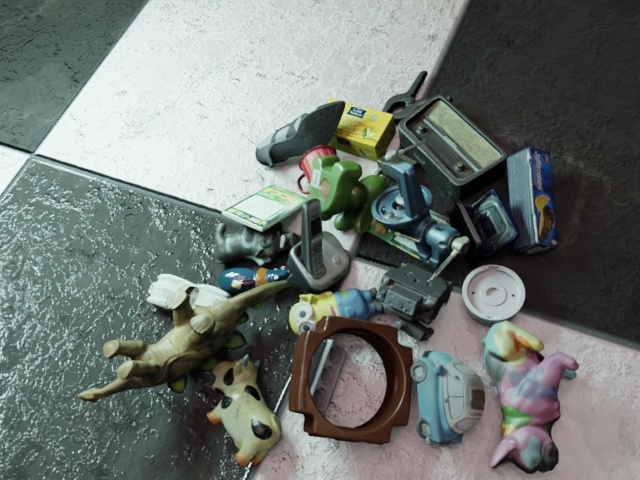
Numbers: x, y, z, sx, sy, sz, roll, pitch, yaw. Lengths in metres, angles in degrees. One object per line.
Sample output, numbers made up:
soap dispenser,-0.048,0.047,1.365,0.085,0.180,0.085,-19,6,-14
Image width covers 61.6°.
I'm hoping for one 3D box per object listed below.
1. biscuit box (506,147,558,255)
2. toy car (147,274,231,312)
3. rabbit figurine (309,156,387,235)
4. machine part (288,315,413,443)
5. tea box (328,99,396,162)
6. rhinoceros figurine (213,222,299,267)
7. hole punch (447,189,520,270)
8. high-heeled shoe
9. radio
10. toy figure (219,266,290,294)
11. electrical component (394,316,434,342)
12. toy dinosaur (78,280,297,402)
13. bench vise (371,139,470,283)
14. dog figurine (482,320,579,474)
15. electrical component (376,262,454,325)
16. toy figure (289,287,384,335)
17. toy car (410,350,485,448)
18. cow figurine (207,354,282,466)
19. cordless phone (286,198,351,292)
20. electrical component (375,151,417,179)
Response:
biscuit box,0.409,-0.077,1.038,0.059,0.063,0.202,10,72,-24
toy car,-0.282,0.124,1.149,0.202,0.056,0.073,12,67,20
rabbit figurine,0.075,-0.092,1.119,0.121,0.170,0.159,14,102,53
machine part,0.053,0.241,0.931,0.201,0.087,0.201,11,72,-13
tea box,0.080,-0.256,1.249,0.170,0.068,0.098,20,70,25
rhinoceros figurine,-0.141,0.006,1.165,0.190,0.073,0.112,-10,59,10
hole punch,0.311,-0.023,1.032,0.092,0.115,0.142,-21,69,-6
high-heeled shoe,-0.048,-0.250,1.244,0.249,0.086,0.145,-35,29,11
radio,0.279,-0.199,1.161,0.131,0.073,0.230,-34,59,-5
toy figure,-0.135,0.083,1.130,0.155,0.057,0.064,-2,45,16
electrical component,0.173,0.163,0.989,0.063,0.094,0.021,34,105,28
toy dinosaur,-0.231,0.180,1.022,0.471,0.198,0.105,-30,60,-9
bench vise,0.176,-0.060,1.010,0.129,0.240,0.224,-31,40,-11
dog figurine,0.320,0.267,0.885,0.192,0.108,0.219,31,77,26
electrical component,0.173,0.098,0.998,0.115,0.134,0.058,22,114,23
toy figure,0.030,0.142,1.044,0.180,0.089,0.082,-16,62,-3
toy car,0.220,0.261,0.897,0.103,0.109,0.161,-23,56,44
cow figurine,-0.140,0.302,1.001,0.127,0.085,0.195,-43,58,-3
cordless phone,-0.001,-0.003,1.053,0.089,0.184,0.146,16,27,30
electrical component,0.169,-0.152,1.186,0.102,0.045,0.078,28,45,24
